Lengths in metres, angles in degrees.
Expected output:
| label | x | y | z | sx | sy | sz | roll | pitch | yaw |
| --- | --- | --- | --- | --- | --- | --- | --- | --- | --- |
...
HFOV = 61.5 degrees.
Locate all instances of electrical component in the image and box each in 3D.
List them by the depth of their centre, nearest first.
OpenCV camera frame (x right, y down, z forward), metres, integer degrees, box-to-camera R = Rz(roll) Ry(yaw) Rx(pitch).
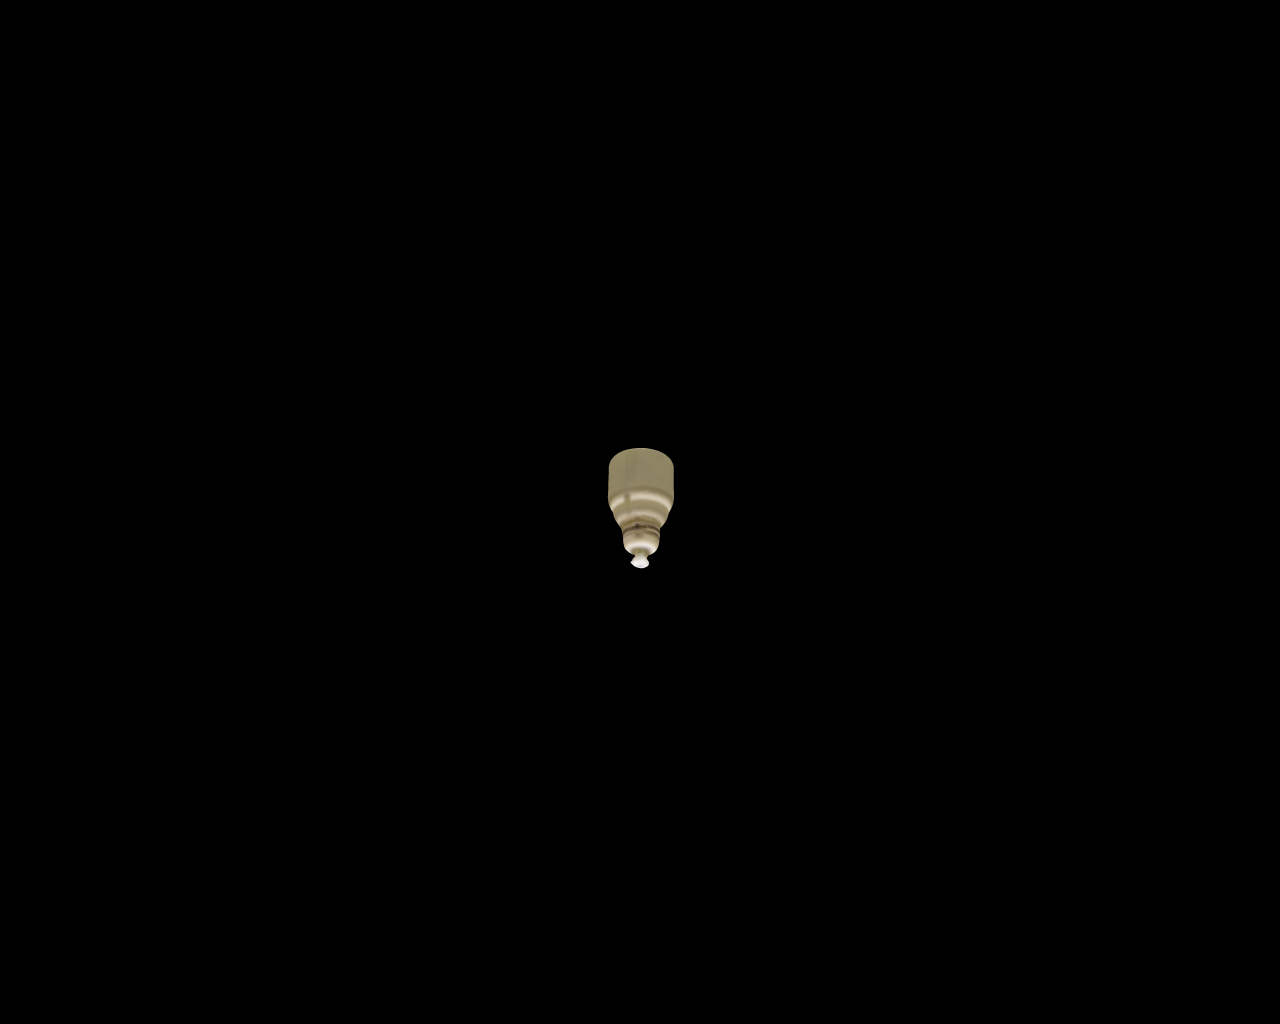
| label | x | y | z | sx | sy | sz | roll | pitch | yaw |
| --- | --- | --- | --- | --- | --- | --- | --- | --- | --- |
| electrical component | 0.001 | -0.003 | 0.650 | 0.040 | 0.078 | 0.040 | 0 | -28 | 0 |
